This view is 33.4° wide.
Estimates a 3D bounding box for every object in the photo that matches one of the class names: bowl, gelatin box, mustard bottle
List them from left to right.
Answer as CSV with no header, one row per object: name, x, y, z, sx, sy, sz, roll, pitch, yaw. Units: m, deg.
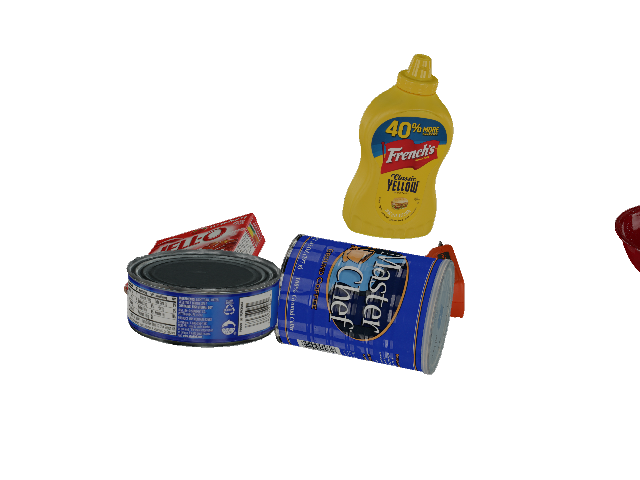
gelatin box,-0.093,0.017,0.799,0.089,0.030,0.073,-15,23,21
mustard bottle,0.085,-0.097,1.095,0.096,0.192,0.058,4,27,-13
bowl,0.397,0.014,1.151,0.162,0.055,0.162,0,26,0

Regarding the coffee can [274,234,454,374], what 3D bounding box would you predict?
coffee can,0.041,0.056,0.953,0.140,0.103,0.102,10,3,15

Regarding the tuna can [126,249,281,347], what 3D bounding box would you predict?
tuna can,-0.066,0.031,0.600,0.086,0.034,0.086,3,13,-1

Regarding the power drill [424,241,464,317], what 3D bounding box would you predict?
power drill,0.068,0.058,1.230,0.187,0.057,0.184,-2,28,0
